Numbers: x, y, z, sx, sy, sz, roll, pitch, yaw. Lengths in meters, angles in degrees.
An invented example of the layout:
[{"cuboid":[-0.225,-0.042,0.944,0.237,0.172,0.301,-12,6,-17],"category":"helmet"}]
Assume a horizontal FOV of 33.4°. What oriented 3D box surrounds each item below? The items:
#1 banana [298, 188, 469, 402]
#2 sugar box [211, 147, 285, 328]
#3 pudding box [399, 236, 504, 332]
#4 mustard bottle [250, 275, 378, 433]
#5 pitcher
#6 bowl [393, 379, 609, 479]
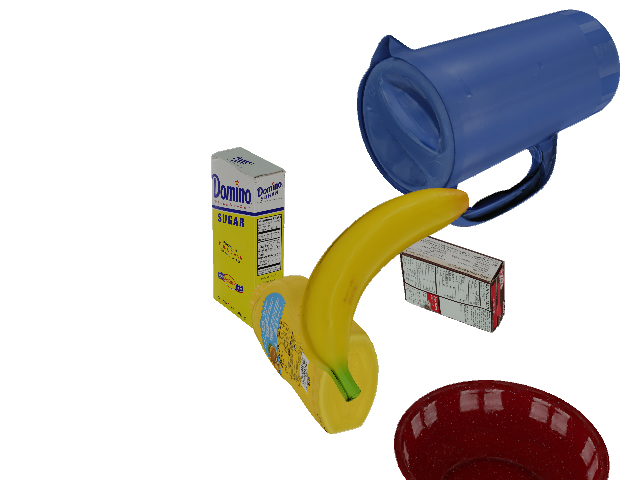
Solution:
[{"cuboid":[0.036,0.021,0.742,0.069,0.197,0.037,36,-32,-3],"category":"banana"},{"cuboid":[-0.079,-0.003,1.153,0.048,0.176,0.093,-17,28,-31],"category":"sugar box"},{"cuboid":[0.145,0.045,1.167,0.114,0.039,0.090,18,-37,24],"category":"pudding box"},{"cuboid":[-0.017,0.086,0.960,0.058,0.096,0.192,-11,27,-24],"category":"mustard bottle"},{"cuboid":[0.168,-0.127,1.004,0.242,0.149,0.145,-23,46,-29],"category":"pitcher"},{"cuboid":[0.136,0.178,0.822,0.162,0.055,0.162,0,32,0],"category":"bowl"}]
